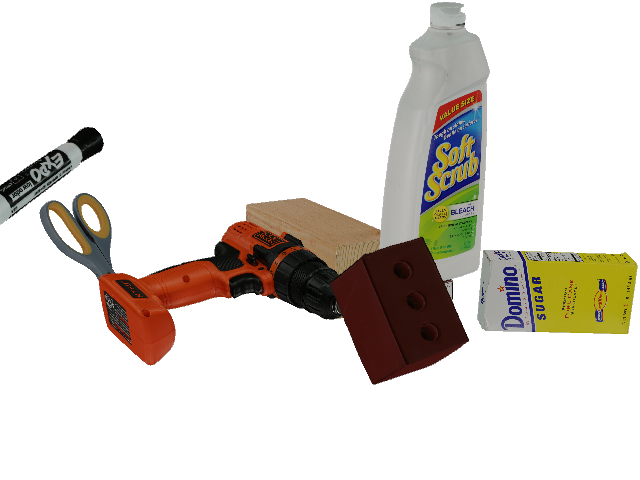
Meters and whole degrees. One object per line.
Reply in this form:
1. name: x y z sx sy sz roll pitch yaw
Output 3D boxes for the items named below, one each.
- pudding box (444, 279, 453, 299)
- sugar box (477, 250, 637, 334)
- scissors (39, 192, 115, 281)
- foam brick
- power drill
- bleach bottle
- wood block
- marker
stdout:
1. pudding box: 0.127 0.070 1.580 0.113 0.039 0.090 -16 23 -20
2. sugar box: 0.280 0.062 1.269 0.176 0.093 0.048 0 19 -4
3. scissors: -0.221 0.029 1.144 0.016 0.201 0.096 -27 22 31
4. foam brick: 0.051 0.047 0.703 0.052 0.078 0.051 -16 -14 -32
5. power drill: -0.086 0.048 0.946 0.187 0.057 0.185 -18 26 -30
6. bleach bottle: 0.103 -0.089 0.976 0.102 0.251 0.068 -11 24 -26
7. wood block: -0.003 0.017 1.300 0.090 0.090 0.206 -7 19 -33
8. marker: -0.171 -0.041 0.656 0.020 0.020 0.121 0 28 25
